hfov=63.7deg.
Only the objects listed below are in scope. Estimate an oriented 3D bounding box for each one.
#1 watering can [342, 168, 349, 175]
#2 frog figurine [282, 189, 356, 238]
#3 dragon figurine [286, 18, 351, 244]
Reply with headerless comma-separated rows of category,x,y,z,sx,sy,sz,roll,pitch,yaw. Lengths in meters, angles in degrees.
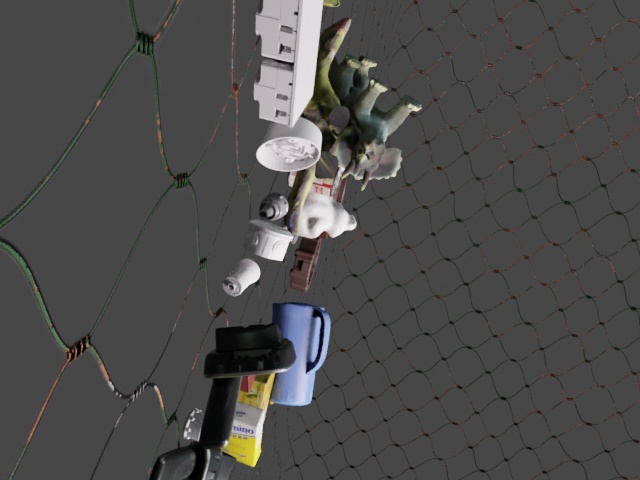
watering can,0.050,-0.236,1.225,0.219,0.104,0.356,93,-6,-55
frog figurine,0.004,-0.058,1.160,0.140,0.160,0.120,-66,167,-49
dragon figurine,-0.010,-0.219,0.996,0.247,0.122,0.402,-79,-176,-64
